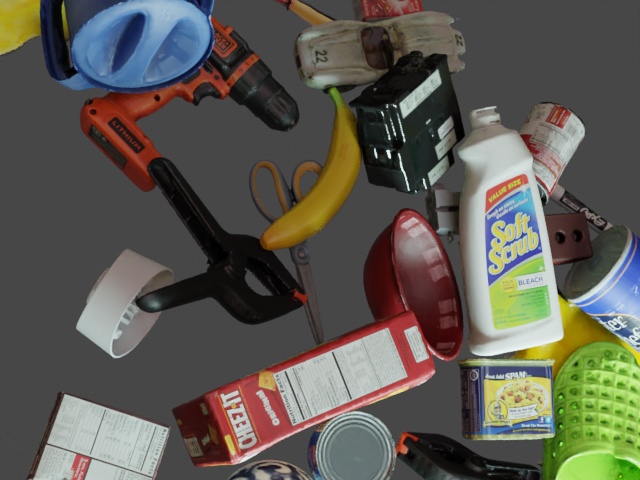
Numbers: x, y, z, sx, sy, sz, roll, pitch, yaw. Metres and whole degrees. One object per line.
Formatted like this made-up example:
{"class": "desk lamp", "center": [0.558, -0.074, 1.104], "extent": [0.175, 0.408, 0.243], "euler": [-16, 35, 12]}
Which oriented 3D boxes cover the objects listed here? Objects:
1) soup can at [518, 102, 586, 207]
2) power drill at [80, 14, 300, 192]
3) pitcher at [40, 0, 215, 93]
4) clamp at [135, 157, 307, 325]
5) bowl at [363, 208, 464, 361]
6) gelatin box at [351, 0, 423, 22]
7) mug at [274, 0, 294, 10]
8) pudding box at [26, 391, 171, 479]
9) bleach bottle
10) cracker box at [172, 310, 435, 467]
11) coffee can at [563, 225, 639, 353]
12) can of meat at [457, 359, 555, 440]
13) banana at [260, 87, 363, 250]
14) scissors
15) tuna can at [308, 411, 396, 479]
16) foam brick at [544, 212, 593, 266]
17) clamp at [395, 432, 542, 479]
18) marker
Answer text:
{"class": "soup can", "center": [0.247, -0.096, 1.197], "extent": [0.068, 0.069, 0.102], "euler": [36, 70, -8]}
{"class": "power drill", "center": [-0.135, -0.137, 1.090], "extent": [0.184, 0.057, 0.187], "euler": [44, 67, -1]}
{"class": "pitcher", "center": [-0.201, -0.268, 1.036], "extent": [0.149, 0.145, 0.243], "euler": [-8, 61, -18]}
{"class": "clamp", "center": [-0.095, 0.033, 1.031], "extent": [0.209, 0.036, 0.164], "euler": [36, 44, -33]}
{"class": "bowl", "center": [0.090, 0.051, 1.098], "extent": [0.162, 0.055, 0.162], "euler": [41, 39, -45]}
{"class": "gelatin box", "center": [0.070, -0.289, 1.199], "extent": [0.073, 0.030, 0.089], "euler": [-9, 82, -20]}
{"class": "mug", "center": [-0.057, -0.309, 1.139], "extent": [0.081, 0.093, 0.117], "euler": [17, 43, -9]}
{"class": "pudding box", "center": [-0.207, 0.202, 1.006], "extent": [0.113, 0.039, 0.090], "euler": [22, 72, -15]}
{"class": "bleach bottle", "center": [0.185, -0.012, 1.116], "extent": [0.102, 0.068, 0.251], "euler": [-11, 92, -10]}
{"class": "cracker box", "center": [-0.018, 0.145, 1.011], "extent": [0.213, 0.164, 0.072], "euler": [-21, 84, -21]}
{"class": "coffee can", "center": [0.356, 0.064, 1.181], "extent": [0.140, 0.103, 0.102], "euler": [36, 71, -8]}
{"class": "can of meat", "center": [0.199, 0.169, 1.134], "extent": [0.102, 0.057, 0.084], "euler": [2, 81, -17]}
{"class": "banana", "center": [0.001, -0.062, 1.109], "extent": [0.069, 0.037, 0.197], "euler": [28, 66, -11]}
{"class": "scissors", "center": [-0.007, 0.001, 1.123], "extent": [0.096, 0.016, 0.202], "euler": [-26, 88, -21]}
{"class": "tuna can", "center": [0.031, 0.217, 1.082], "extent": [0.086, 0.034, 0.086], "euler": [4, 78, -17]}
{"class": "foam brick", "center": [0.255, 0.001, 1.188], "extent": [0.078, 0.051, 0.053], "euler": [-5, 81, -19]}
{"class": "clamp", "center": [0.161, 0.239, 1.101], "extent": [0.171, 0.120, 0.039], "euler": [29, 104, 6]}
{"class": "marker", "center": [0.311, -0.025, 1.229], "extent": [0.121, 0.020, 0.020], "euler": [35, 71, -8]}
